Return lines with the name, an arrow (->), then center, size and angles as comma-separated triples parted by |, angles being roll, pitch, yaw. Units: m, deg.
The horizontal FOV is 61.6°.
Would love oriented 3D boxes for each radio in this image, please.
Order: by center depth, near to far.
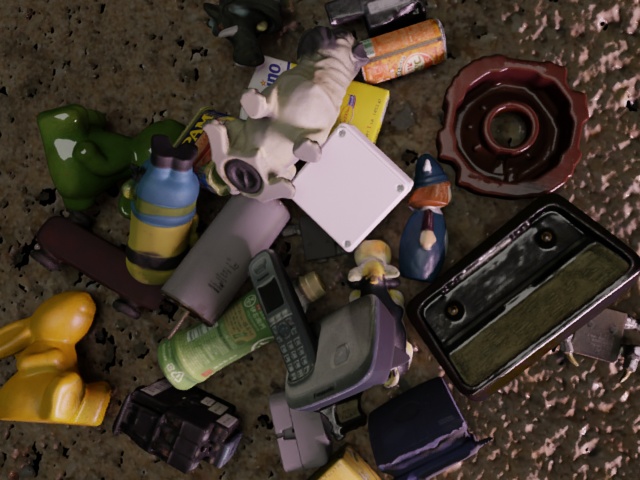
radio -> 0.220, 0.062, 0.604 | 0.229, 0.073, 0.131 | -39, 58, 4

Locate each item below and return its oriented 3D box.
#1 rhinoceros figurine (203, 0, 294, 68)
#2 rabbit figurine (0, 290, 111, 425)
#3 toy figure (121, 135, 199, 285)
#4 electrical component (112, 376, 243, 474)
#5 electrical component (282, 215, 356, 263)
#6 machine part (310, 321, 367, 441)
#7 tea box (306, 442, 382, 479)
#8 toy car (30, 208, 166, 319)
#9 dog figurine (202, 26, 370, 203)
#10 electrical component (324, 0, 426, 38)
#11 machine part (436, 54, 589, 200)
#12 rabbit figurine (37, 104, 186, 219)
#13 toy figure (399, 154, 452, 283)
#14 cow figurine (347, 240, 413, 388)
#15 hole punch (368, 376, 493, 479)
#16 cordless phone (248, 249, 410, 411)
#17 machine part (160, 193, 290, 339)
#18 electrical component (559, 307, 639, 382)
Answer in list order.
rhinoceros figurine -> -0.097, -0.305, 0.677 | 0.112, 0.073, 0.190 | -18, 67, 7
rabbit figurine -> -0.350, 0.151, 0.707 | 0.163, 0.121, 0.173 | 1, 73, 18
toy figure -> -0.188, -0.029, 0.631 | 0.082, 0.089, 0.180 | 25, 126, 6
electrical component -> -0.163, 0.224, 0.655 | 0.134, 0.115, 0.058 | 23, 93, 11
electrical component -> -0.001, -0.002, 0.689 | 0.094, 0.021, 0.063 | -8, 86, 7
machine part -> 0.011, 0.168, 0.656 | 0.039, 0.084, 0.139 | -34, 72, 30
tea box -> 0.002, 0.342, 0.645 | 0.098, 0.068, 0.169 | 44, 93, 10
toy car -> -0.288, 0.031, 0.718 | 0.202, 0.053, 0.089 | 28, 71, 8
dog figurine -> -0.033, -0.147, 0.628 | 0.172, 0.190, 0.121 | -24, 116, 43
electrical component -> 0.069, -0.294, 0.683 | 0.119, 0.047, 0.075 | -19, 84, 8
machine part -> 0.225, -0.131, 0.644 | 0.179, 0.056, 0.179 | 0, 87, 8
rabbit figurine -> -0.252, -0.103, 0.693 | 0.170, 0.121, 0.159 | -8, 89, -6
toy figure -> 0.129, -0.027, 0.650 | 0.058, 0.064, 0.154 | 13, 84, -30
cow figurine -> 0.067, 0.083, 0.634 | 0.068, 0.098, 0.167 | -9, 90, 8
hole punch -> 0.115, 0.220, 0.615 | 0.142, 0.115, 0.092 | -27, 75, 6
cordless phone -> -0.002, 0.078, 0.576 | 0.146, 0.089, 0.184 | -37, 75, 41
machine part -> -0.112, 0.016, 0.652 | 0.079, 0.079, 0.243 | 31, 70, 10
electrical component -> 0.322, 0.113, 0.618 | 0.102, 0.045, 0.078 | 21, 92, 10
